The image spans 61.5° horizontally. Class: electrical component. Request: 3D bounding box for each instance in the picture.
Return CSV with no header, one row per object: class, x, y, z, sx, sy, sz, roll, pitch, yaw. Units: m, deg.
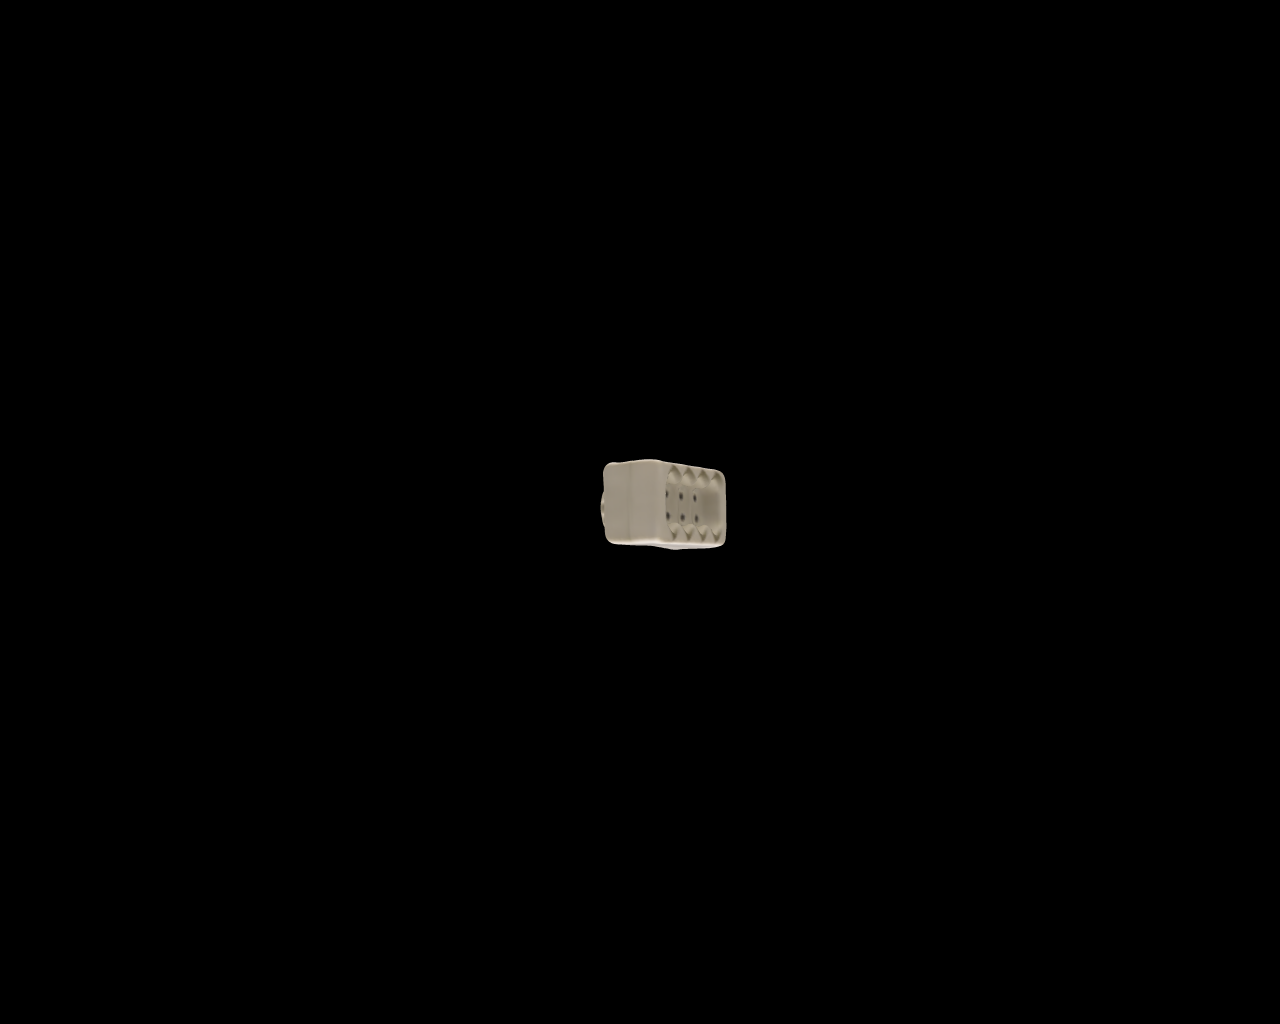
electrical component,0.001,-0.003,0.650,0.076,0.047,0.083,-3,-5,32
